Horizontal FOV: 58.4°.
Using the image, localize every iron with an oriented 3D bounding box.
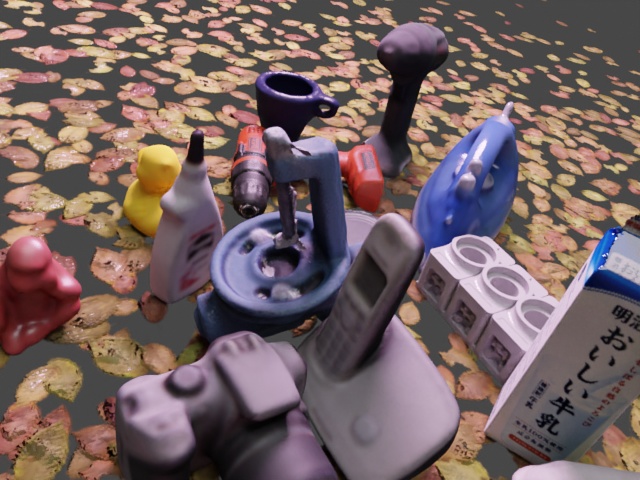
[{"bbox_3d":[0.189,-0.072,0.711,0.118,0.141,0.259,25,39,13],"label":"iron"}]

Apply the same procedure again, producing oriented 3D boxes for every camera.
[{"bbox_3d":[-0.054,0.142,0.398,0.143,0.101,0.136,-13,46,-31],"label":"camera"}]

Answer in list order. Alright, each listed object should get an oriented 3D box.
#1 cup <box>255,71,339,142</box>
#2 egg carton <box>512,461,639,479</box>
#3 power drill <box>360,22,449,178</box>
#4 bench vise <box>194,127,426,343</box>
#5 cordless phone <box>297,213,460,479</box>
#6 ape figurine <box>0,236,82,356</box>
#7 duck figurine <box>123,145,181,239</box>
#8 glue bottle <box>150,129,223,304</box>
[{"bbox_3d":[-0.037,-0.172,0.800,0.117,0.095,0.092,16,38,2],"label":"cup"},{"bbox_3d":[0.214,0.222,0.412,0.150,0.069,0.107,10,38,-6],"label":"egg carton"},{"bbox_3d":[0.110,-0.197,0.786,0.075,0.208,0.230,24,39,13],"label":"power drill"},{"bbox_3d":[-0.002,-0.005,0.502,0.208,0.220,0.121,-19,48,-35],"label":"bench vise"},{"bbox_3d":[0.052,0.085,0.435,0.094,0.185,0.147,-13,45,-30],"label":"cordless phone"},{"bbox_3d":[-0.241,0.037,0.475,0.078,0.092,0.076,-1,40,-18],"label":"ape figurine"},{"bbox_3d":[-0.172,-0.059,0.622,0.078,0.086,0.104,-14,46,-31],"label":"duck figurine"},{"bbox_3d":[-0.119,-0.023,0.524,0.037,0.173,0.078,28,40,17],"label":"glue bottle"}]
